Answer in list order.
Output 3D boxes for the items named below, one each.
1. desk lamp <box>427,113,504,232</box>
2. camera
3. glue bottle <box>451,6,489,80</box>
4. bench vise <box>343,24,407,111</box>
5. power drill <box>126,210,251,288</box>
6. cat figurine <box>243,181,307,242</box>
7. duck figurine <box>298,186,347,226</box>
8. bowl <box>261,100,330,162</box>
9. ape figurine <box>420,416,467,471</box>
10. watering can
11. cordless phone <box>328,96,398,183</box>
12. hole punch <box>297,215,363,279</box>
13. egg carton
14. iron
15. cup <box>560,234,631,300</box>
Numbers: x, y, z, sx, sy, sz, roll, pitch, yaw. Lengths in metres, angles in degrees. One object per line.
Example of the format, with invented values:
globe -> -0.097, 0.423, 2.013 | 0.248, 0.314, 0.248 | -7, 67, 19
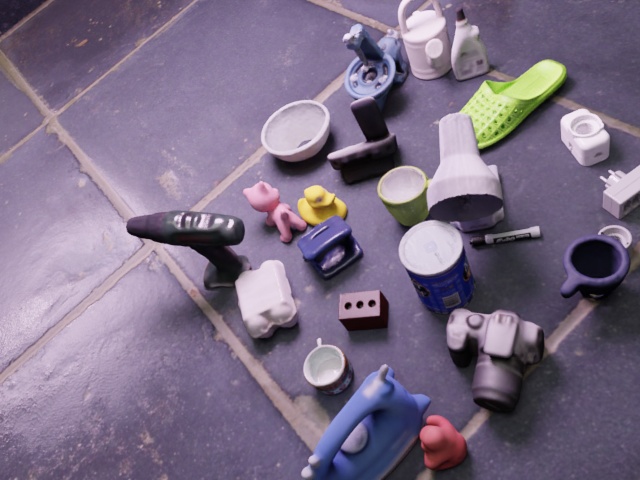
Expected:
desk lamp -> 0.252, -0.101, 0.992 | 0.117, 0.214, 0.203 | -9, 54, 19
camera -> 0.256, 0.180, 0.867 | 0.142, 0.101, 0.137 | 6, 60, 28
glue bottle -> 0.310, -0.420, 1.215 | 0.078, 0.174, 0.037 | -13, 53, 16
bench vise -> 0.108, -0.403, 1.264 | 0.121, 0.220, 0.207 | -4, 56, 22
power drill -> -0.238, 0.014, 1.137 | 0.229, 0.209, 0.075 | -6, 55, 21
cat figurine -> -0.100, -0.071, 1.193 | 0.067, 0.118, 0.127 | -43, 51, -8
duck figurine -> -0.005, -0.078, 1.175 | 0.104, 0.086, 0.077 | 7, 61, 28
bowl -> -0.046, -0.237, 1.312 | 0.167, 0.075, 0.167 | -12, 53, 17
ape figurine -> 0.171, 0.293, 0.832 | 0.075, 0.092, 0.078 | 17, 65, 32
watering can -> 0.235, -0.456, 1.260 | 0.101, 0.195, 0.172 | -37, 50, -3
cordless phone -> 0.074, -0.214, 1.170 | 0.147, 0.186, 0.094 | -19, 52, 12
hole punch -> 0.010, 0.004, 1.108 | 0.108, 0.091, 0.100 | -36, 50, -2
egg carton -> -0.103, 0.112, 1.098 | 0.107, 0.070, 0.150 | -26, 51, 6
iron -> 0.044, 0.299, 0.853 | 0.118, 0.142, 0.258 | 32, 75, 37
cup -> 0.416, 0.061, 0.882 | 0.118, 0.095, 0.091 | -42, 51, -8
